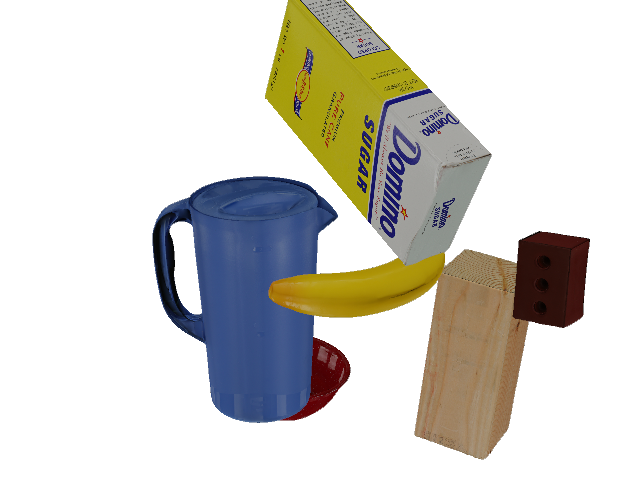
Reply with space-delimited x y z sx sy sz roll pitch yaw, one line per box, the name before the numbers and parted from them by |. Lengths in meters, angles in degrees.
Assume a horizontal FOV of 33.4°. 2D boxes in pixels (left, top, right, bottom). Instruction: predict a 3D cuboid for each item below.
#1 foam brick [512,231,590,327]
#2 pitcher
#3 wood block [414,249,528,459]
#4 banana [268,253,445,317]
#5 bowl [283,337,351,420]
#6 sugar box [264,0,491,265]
foam brick | 0.214 0.036 0.991 0.053 0.078 0.051 10 17 32
pitcher | -0.076 0.062 1.114 0.149 0.243 0.144 20 29 41
wood block | 0.176 0.128 1.209 0.090 0.206 0.090 16 23 24
banana | 0.046 0.031 0.886 0.070 0.037 0.197 32 37 32
bowl | -0.045 0.174 1.313 0.162 0.055 0.162 3 23 -2
sugar box | 0.032 -0.077 0.710 0.048 0.176 0.093 -18 -35 -29
